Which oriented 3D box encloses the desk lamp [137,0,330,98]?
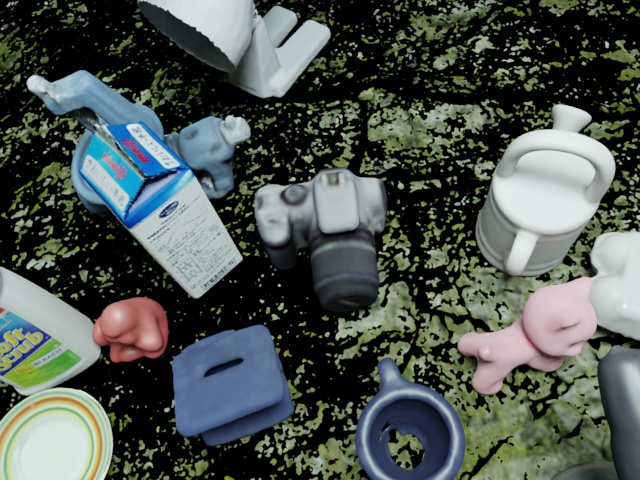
[{"bbox_3d":[-0.092,-0.267,0.674,0.117,0.214,0.203,30,72,18],"label":"desk lamp"}]

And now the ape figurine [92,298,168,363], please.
[{"bbox_3d":[-0.197,0.089,0.588,0.077,0.092,0.076,28,71,17],"label":"ape figurine"}]

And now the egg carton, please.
[{"bbox_3d":[0.339,0.055,0.563,0.150,0.069,0.107,16,68,13],"label":"egg carton"}]

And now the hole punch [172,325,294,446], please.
[{"bbox_3d":[-0.090,0.136,0.557,0.108,0.091,0.101,-21,65,-4],"label":"hole punch"}]

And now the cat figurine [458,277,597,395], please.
[{"bbox_3d":[0.199,0.087,0.536,0.128,0.118,0.067,-22,65,-4],"label":"cat figurine"}]

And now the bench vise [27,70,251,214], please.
[{"bbox_3d":[-0.191,-0.119,0.613,0.207,0.220,0.121,-29,66,-8],"label":"bench vise"}]

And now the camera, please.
[{"bbox_3d":[0.006,0.002,0.603,0.143,0.101,0.137,-8,65,2],"label":"camera"}]

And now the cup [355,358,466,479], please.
[{"bbox_3d":[0.075,0.172,0.522,0.091,0.095,0.117,-17,65,-2],"label":"cup"}]

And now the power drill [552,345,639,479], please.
[{"bbox_3d":[0.243,0.209,0.425,0.075,0.208,0.229,-19,65,-3],"label":"power drill"}]

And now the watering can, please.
[{"bbox_3d":[0.215,-0.052,0.555,0.101,0.194,0.173,0,65,6],"label":"watering can"}]
